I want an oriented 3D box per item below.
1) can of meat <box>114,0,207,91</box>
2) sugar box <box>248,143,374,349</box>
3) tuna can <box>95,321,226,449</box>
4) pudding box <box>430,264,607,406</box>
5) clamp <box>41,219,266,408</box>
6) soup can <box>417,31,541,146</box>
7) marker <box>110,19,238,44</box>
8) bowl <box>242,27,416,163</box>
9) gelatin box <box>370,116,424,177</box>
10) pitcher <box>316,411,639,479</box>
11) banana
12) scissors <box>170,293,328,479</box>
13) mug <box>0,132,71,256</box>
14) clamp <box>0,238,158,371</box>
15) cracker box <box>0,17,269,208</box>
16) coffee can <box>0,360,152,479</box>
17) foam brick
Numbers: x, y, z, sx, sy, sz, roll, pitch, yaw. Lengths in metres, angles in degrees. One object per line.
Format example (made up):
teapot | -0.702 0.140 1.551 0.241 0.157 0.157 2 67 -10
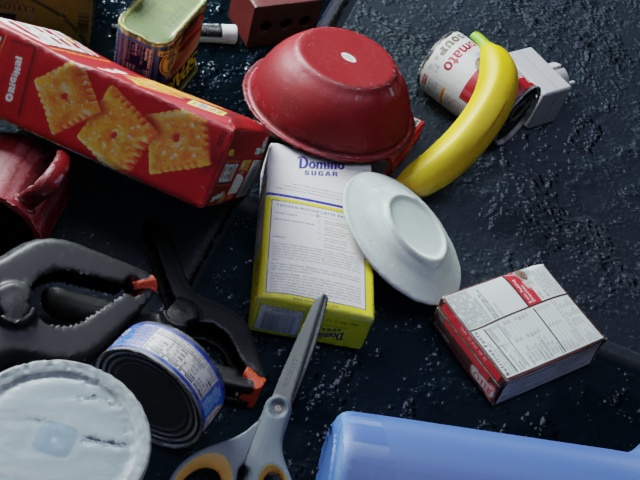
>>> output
can of meat | -0.144 -0.173 0.952 0.057 0.084 0.102 24 46 5
sugar box | -0.006 0.001 0.865 0.093 0.048 0.176 12 43 -9
tuna can | -0.107 0.097 0.717 0.086 0.086 0.033 31 45 11
pudding box | 0.159 0.073 0.856 0.113 0.039 0.090 -17 56 -28
clamp | -0.105 0.054 0.789 0.171 0.039 0.120 33 53 7
soup can | 0.153 -0.148 1.035 0.102 0.069 0.068 40 49 20
marker | -0.139 -0.200 1.022 0.121 0.020 0.020 -1 49 -19
bowl | 0.016 -0.140 0.943 0.162 0.055 0.162 12 41 -11
gelatin box | 0.041 -0.100 0.982 0.089 0.030 0.073 29 45 9
pitcher | 0.116 0.195 0.681 0.243 0.145 0.149 12 34 -3
banana | 0.131 -0.106 0.963 0.070 0.037 0.197 10 61 42
scissors | -0.049 0.122 0.731 0.096 0.016 0.201 6 61 -2
mug | -0.225 -0.031 0.780 0.093 0.117 0.081 43 35 -24
clamp | -0.207 0.057 0.700 0.209 0.036 0.164 -1 68 -28
cracker box | -0.156 -0.100 0.834 0.214 0.072 0.164 25 7 5
coffee can | -0.156 0.150 0.614 0.102 0.140 0.103 9 47 -10
foam brick | -0.044 -0.229 1.057 0.078 0.053 0.051 -14 54 -26
